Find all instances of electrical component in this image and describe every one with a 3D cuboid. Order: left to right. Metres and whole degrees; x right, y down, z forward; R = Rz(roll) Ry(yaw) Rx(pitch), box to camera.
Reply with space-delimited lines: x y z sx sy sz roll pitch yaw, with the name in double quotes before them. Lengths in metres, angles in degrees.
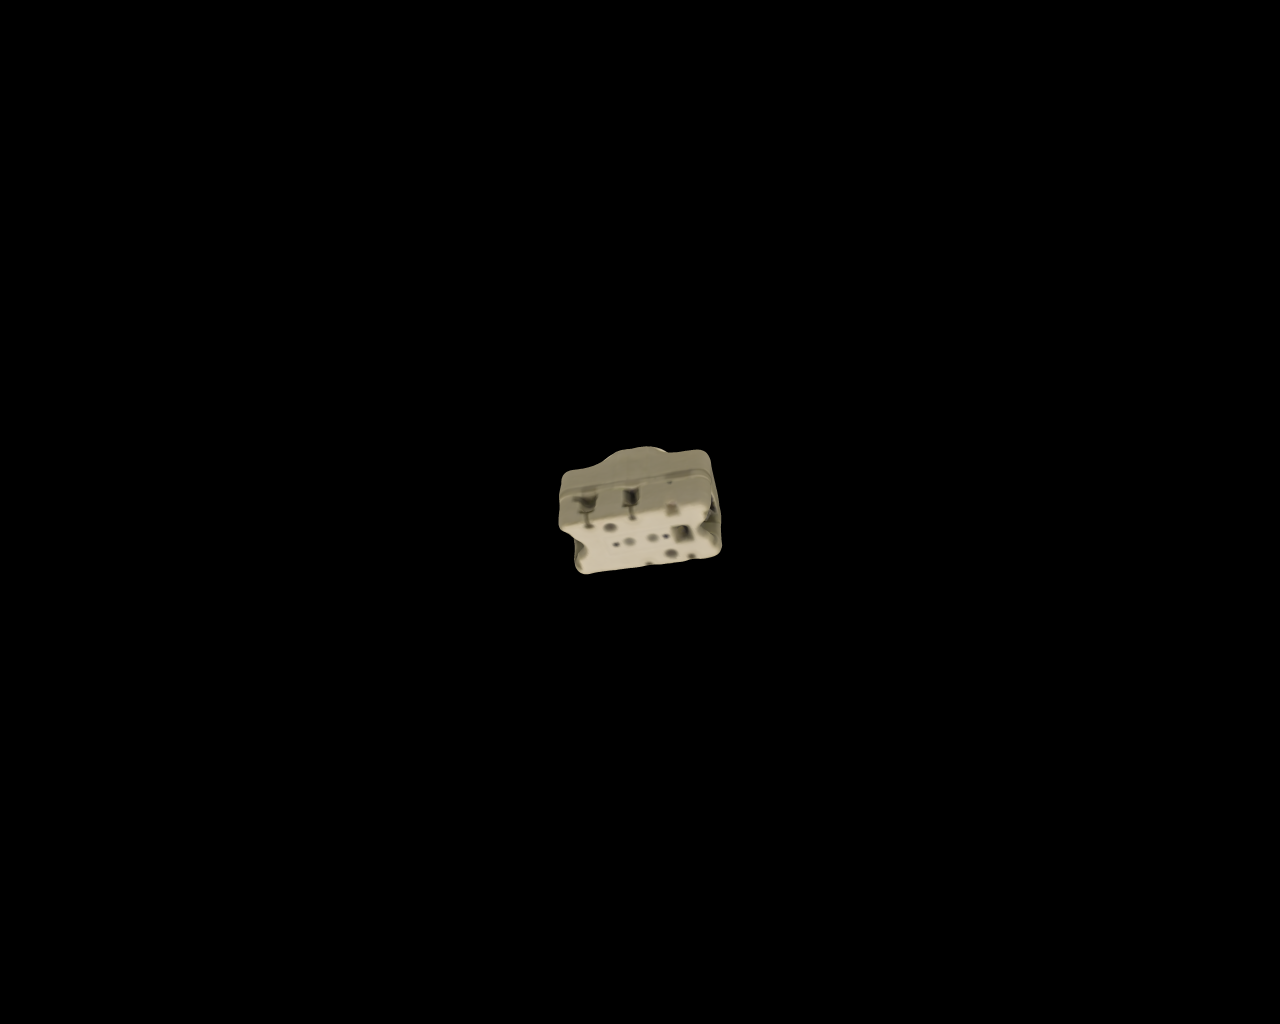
"electrical component" 0.001 -0.003 0.650 0.089 0.050 0.056 -9 44 9
